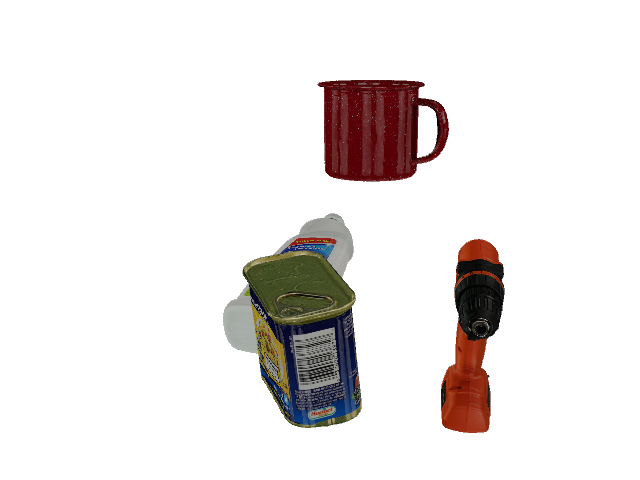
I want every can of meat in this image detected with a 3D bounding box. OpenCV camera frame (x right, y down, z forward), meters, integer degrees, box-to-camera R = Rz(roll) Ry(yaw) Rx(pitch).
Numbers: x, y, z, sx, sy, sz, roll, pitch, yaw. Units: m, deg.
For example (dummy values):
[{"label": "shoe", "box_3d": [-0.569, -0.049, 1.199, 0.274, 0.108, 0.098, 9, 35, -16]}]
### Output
[{"label": "can of meat", "box_3d": [-0.011, 0.065, 0.708, 0.057, 0.084, 0.102, -12, 23, -14]}]

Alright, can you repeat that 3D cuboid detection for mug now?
[{"label": "mug", "box_3d": [0.055, -0.096, 0.927, 0.117, 0.081, 0.093, 5, 13, 23]}]

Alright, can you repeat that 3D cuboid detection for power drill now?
[{"label": "power drill", "box_3d": [0.167, 0.112, 1.163, 0.057, 0.188, 0.184, 7, 25, 7]}]

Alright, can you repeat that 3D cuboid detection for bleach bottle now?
[{"label": "bleach bottle", "box_3d": [-0.026, 0.040, 1.288, 0.103, 0.068, 0.250, 5, 32, 16]}]
